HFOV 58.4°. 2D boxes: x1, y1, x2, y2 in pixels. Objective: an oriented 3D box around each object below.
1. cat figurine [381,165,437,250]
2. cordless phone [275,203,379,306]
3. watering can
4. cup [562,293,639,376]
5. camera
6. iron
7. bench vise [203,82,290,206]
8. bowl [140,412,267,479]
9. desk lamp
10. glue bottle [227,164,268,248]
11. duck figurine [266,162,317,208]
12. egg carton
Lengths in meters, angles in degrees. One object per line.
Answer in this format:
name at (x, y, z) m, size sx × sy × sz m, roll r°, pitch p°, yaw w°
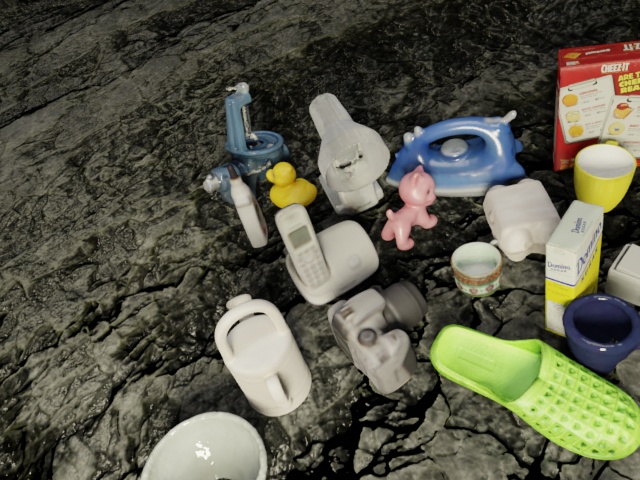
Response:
cat figurine at (0.156, -0.066, 0.991) m, size 0.067 × 0.118 × 0.128 m, roll 27°, pitch 59°, yaw 38°
cordless phone at (0.008, 0.003, 0.920) m, size 0.148 × 0.185 × 0.093 m, roll -32°, pitch 45°, yaw -14°
watering can at (-0.088, 0.149, 0.796) m, size 0.101 × 0.194 × 0.172 m, roll -41°, pitch 48°, yaw -23°
cup at (0.371, 0.133, 0.732) m, size 0.117 × 0.095 × 0.092 m, roll 14°, pitch 52°, yaw 30°
camera at (0.096, 0.121, 0.832) m, size 0.137 × 0.101 × 0.142 m, roll -32°, pitch 45°, yaw -14°
iron at (0.238, -0.165, 1.047) m, size 0.257 × 0.142 × 0.118 m, roll -3°, pitch 45°, yaw 16°
bench vise at (-0.151, -0.185, 1.139) m, size 0.121 × 0.220 × 0.207 m, roll 6°, pitch 48°, yaw 24°
bowl at (-0.139, 0.313, 0.734) m, size 0.167 × 0.075 × 0.167 m, roll -9°, pitch 44°, yaw 9°
desk lamp at (0.045, -0.146, 1.039) m, size 0.118 × 0.214 × 0.202 m, roll -23°, pitch 43°, yaw -5°
glue bottle at (-0.137, -0.069, 1.050) m, size 0.037 × 0.173 × 0.078 m, roll -18°, pitch 43°, yaw 1°
duck figurine at (-0.060, -0.114, 1.136) m, size 0.104 × 0.086 × 0.077 m, roll 11°, pitch 50°, yaw 28°
egg carton at (0.330, -0.036, 0.937) m, size 0.107 × 0.069 × 0.150 m, roll -13°, pitch 43°, yaw 6°
